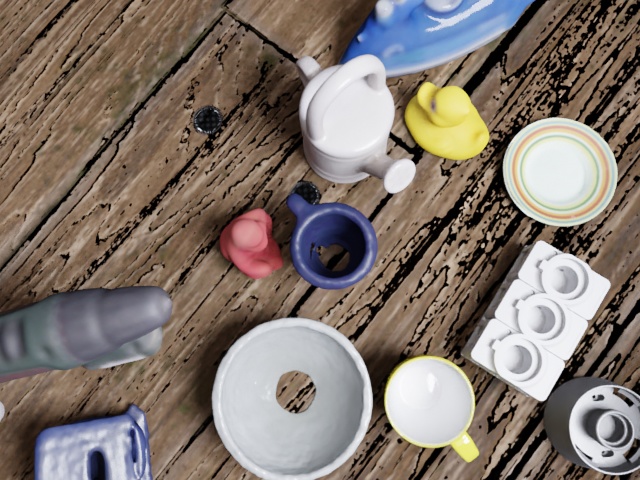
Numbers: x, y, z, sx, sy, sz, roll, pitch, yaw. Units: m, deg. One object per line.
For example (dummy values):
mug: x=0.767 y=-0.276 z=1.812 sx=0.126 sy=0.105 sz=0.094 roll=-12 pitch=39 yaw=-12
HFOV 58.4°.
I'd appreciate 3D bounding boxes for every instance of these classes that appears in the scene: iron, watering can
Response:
iron: x=0.132 y=-0.276 z=0.647 sx=0.258 sy=0.141 sz=0.118 roll=-30 pitch=82 yaw=-3
watering can: x=0.034 y=-0.127 z=0.601 sx=0.172 sy=0.194 sz=0.101 roll=31 pitch=84 yaw=6

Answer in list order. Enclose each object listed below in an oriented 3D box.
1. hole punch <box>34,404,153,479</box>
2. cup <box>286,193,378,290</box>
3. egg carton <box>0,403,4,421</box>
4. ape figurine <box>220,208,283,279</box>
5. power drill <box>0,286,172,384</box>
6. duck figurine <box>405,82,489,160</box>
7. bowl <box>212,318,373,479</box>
hole punch: x=-0.236 y=0.239 z=0.606 sx=0.101 sy=0.091 sz=0.109 roll=-9 pitch=82 yaw=0
cup: x=0.006 y=0.002 z=0.633 sx=0.092 sy=0.095 sz=0.117 roll=-42 pitch=83 yaw=-5
egg carton: x=-0.417 y=0.227 z=0.622 sx=0.107 sy=0.069 sz=0.150 roll=19 pitch=83 yaw=4
ape figurine: x=-0.077 y=0.000 z=0.636 sx=0.076 sy=0.092 sz=0.078 roll=17 pitch=82 yaw=4
power drill: x=-0.234 y=0.091 z=0.568 sx=0.229 sy=0.208 sz=0.075 roll=-15 pitch=81 yaw=-1
duck figurine: x=0.150 y=-0.142 z=0.656 sx=0.104 sy=0.086 sz=0.077 roll=36 pitch=84 yaw=6
bowl: x=-0.028 y=0.168 z=0.620 sx=0.167 sy=0.075 sz=0.167 roll=0 pitch=82 yaw=1
